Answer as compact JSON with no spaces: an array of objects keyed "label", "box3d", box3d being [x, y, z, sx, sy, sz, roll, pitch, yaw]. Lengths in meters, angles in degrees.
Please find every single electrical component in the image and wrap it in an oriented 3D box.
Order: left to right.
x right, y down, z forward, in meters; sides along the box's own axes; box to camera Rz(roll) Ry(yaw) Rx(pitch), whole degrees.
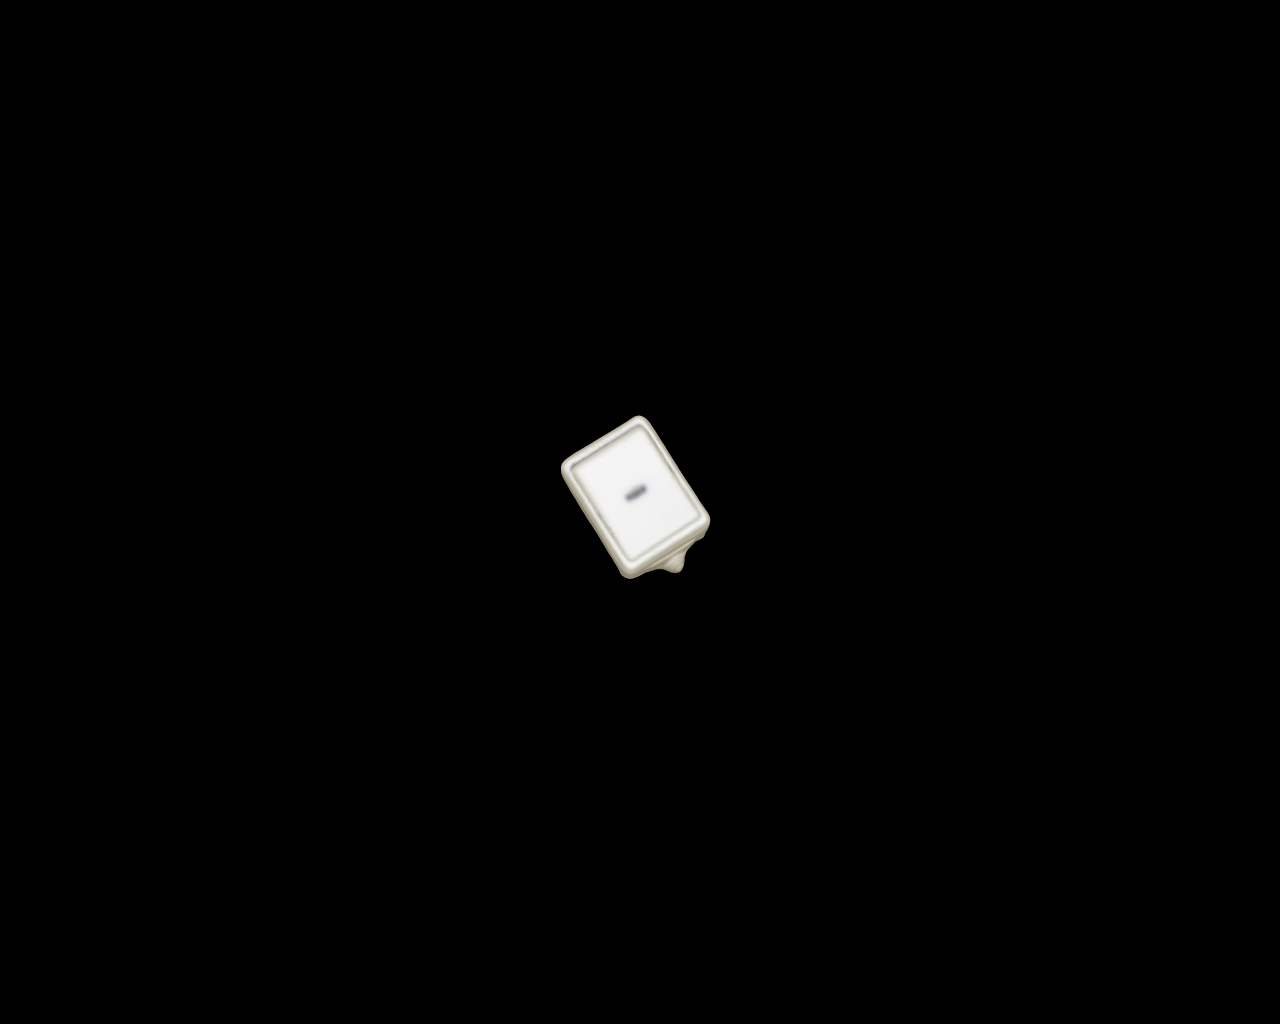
[{"label":"electrical component","box3d":[0.001,-0.003,0.650,0.062,0.096,0.061,-31,-7,-5]}]
